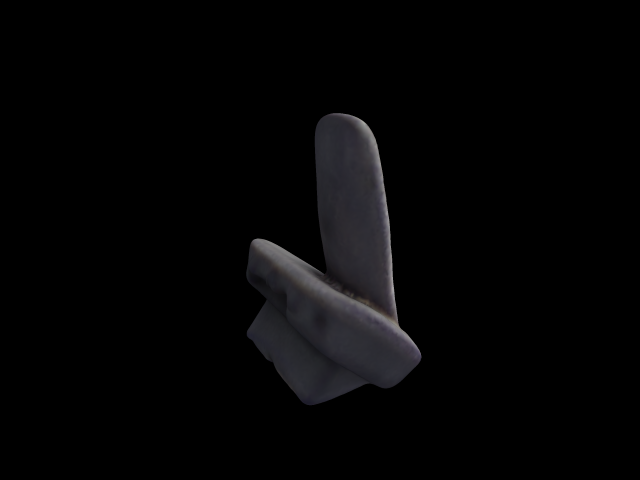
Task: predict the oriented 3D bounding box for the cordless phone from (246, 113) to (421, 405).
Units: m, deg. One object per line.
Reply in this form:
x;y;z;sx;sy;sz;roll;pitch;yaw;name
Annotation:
0.004;0.001;0.400;0.094;0.185;0.147;-12;23;-31;cordless phone
